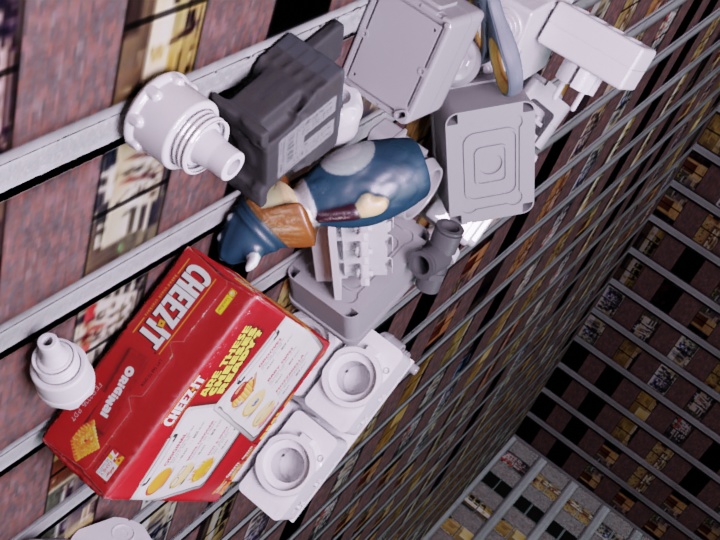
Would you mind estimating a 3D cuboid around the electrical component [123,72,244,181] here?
[{"bbox_3d":[-0.089,-0.071,0.565,0.048,0.062,0.048,-47,163,-20],"label":"electrical component"}]

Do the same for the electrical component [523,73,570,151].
[{"bbox_3d":[0.151,-0.153,1.006,0.055,0.050,0.089,-54,-159,2],"label":"electrical component"}]

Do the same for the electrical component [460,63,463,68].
[{"bbox_3d":[0.051,-0.164,0.802,0.046,0.040,0.040,-7,132,-60],"label":"electrical component"}]

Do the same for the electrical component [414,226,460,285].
[{"bbox_3d":[0.073,-0.014,1.157,0.055,0.048,0.066,-42,162,-10],"label":"electrical component"}]

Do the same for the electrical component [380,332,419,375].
[{"bbox_3d":[0.044,0.102,1.281,0.035,0.061,0.035,-47,163,-20],"label":"electrical component"}]

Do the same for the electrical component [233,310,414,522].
[{"bbox_3d":[-0.052,0.123,0.983,0.186,0.105,0.060,-53,164,-2],"label":"electrical component"}]

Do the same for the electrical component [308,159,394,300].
[{"bbox_3d":[-0.006,-0.037,0.836,0.121,0.063,0.078,87,1,-65],"label":"electrical component"}]

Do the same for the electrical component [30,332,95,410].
[{"bbox_3d":[-0.177,0.056,0.631,0.035,0.035,0.061,-46,159,-25],"label":"electrical component"}]

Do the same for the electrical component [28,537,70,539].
[{"bbox_3d":[-0.254,0.260,0.801,0.138,0.052,0.073,-52,163,-3],"label":"electrical component"}]

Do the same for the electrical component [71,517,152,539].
[{"bbox_3d":[-0.201,0.245,0.870,0.080,0.080,0.051,-35,150,-48],"label":"electrical component"}]

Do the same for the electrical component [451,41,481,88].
[{"bbox_3d":[0.076,-0.166,0.856,0.043,0.043,0.062,-57,165,11],"label":"electrical component"}]

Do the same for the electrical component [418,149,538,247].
[{"bbox_3d":[0.104,-0.083,1.016,0.108,0.056,0.108,-54,-171,2],"label":"electrical component"}]

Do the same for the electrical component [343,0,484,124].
[{"bbox_3d":[0.039,-0.159,0.736,0.061,0.062,0.096,-32,153,-51],"label":"electrical component"}]

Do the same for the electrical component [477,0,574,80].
[{"bbox_3d":[0.136,-0.207,0.925,0.100,0.048,0.099,-36,154,-42],"label":"electrical component"}]

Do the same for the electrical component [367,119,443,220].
[{"bbox_3d":[0.031,-0.078,0.886,0.058,0.057,0.078,-42,160,-35],"label":"electrical component"}]

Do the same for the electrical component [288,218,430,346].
[{"bbox_3d":[0.000,0.000,0.925,0.113,0.078,0.057,-46,159,-22],"label":"electrical component"}]

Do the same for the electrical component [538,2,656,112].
[{"bbox_3d":[0.190,-0.171,0.905,0.047,0.083,0.075,-16,138,-61],"label":"electrical component"}]

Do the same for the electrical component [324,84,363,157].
[{"bbox_3d":[-0.018,-0.101,0.748,0.035,0.035,0.061,-44,164,-29],"label":"electrical component"}]

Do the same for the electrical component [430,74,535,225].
[{"bbox_3d":[0.102,-0.103,0.905,0.078,0.057,0.113,-11,128,-6],"label":"electrical component"}]
